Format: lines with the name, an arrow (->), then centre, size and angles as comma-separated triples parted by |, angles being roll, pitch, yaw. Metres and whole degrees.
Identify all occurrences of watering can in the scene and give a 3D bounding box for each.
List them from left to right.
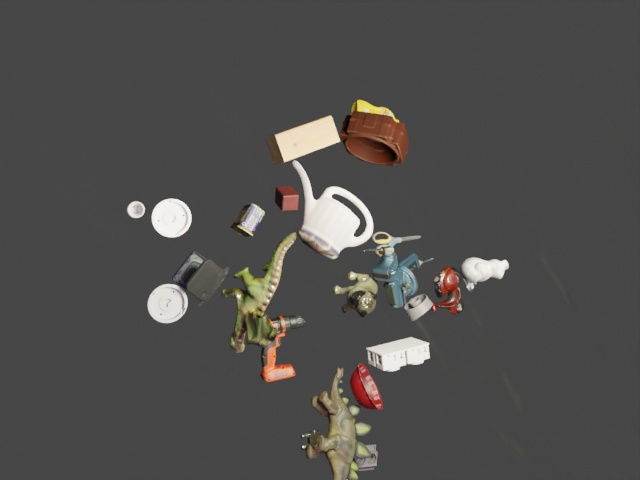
watering can -> 0.005, -0.083, 1.657 | 0.347, 0.103, 0.226 | 35, 77, -5

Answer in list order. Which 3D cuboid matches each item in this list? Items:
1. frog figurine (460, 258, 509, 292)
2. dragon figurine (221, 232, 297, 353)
frog figurine -> 0.601, 0.104, 1.887 | 0.137, 0.157, 0.124 | 4, 53, -57
dragon figurine -> -0.161, 0.184, 1.466 | 0.122, 0.403, 0.248 | 10, 46, -39
